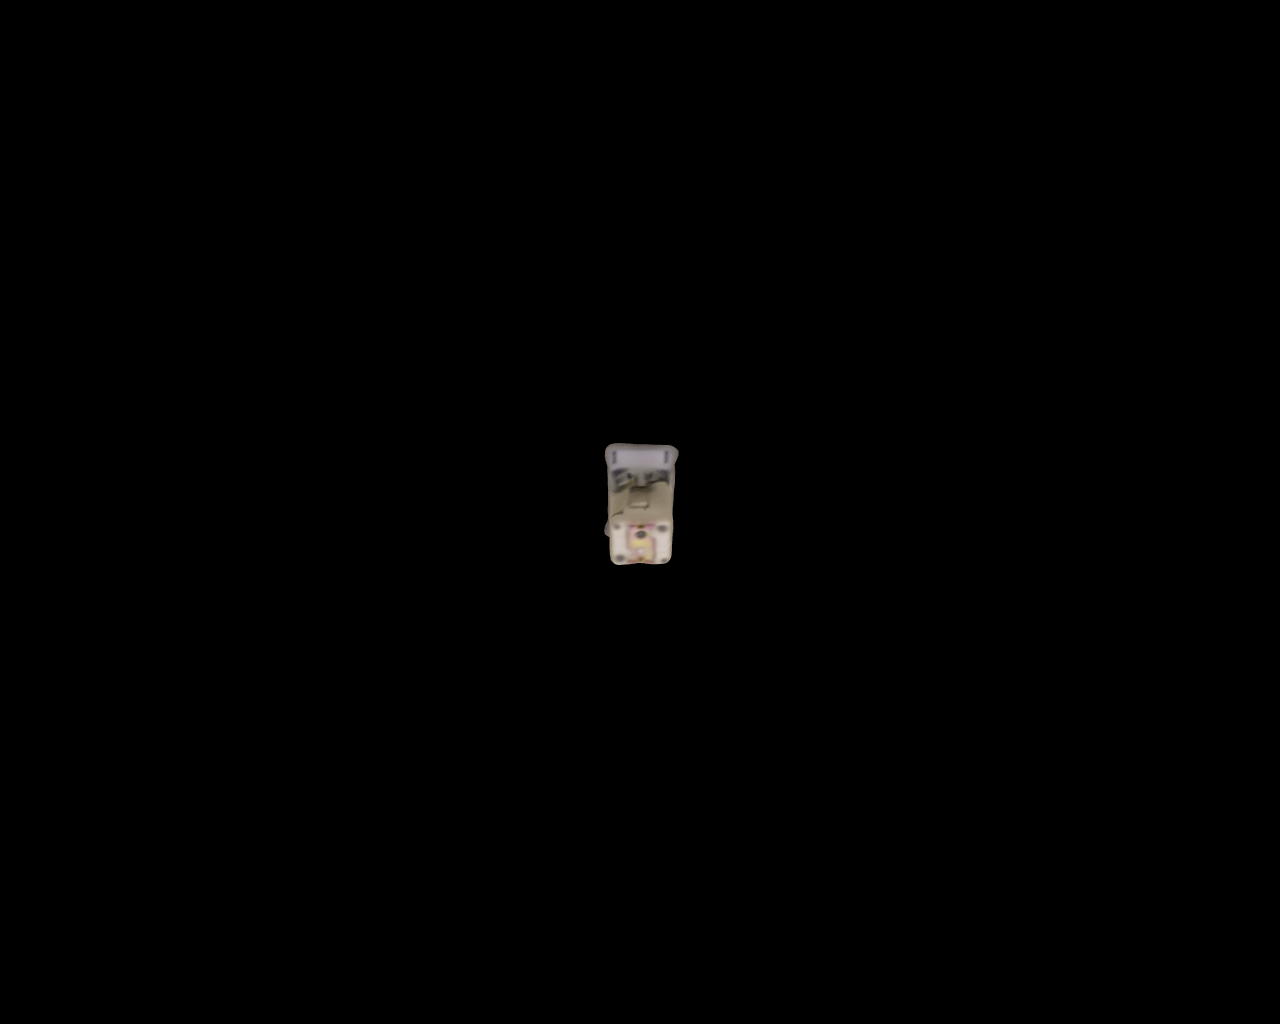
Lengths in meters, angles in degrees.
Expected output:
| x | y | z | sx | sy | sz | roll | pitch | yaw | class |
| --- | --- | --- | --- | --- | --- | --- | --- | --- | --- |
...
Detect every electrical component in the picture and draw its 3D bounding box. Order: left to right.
| x | y | z | sx | sy | sz | roll | pitch | yaw | class |
| --- | --- | --- | --- | --- | --- | --- | --- | --- | --- |
| 0.001 | -0.003 | 0.650 | 0.042 | 0.064 | 0.080 | 0 | -43 | 0 | electrical component |
